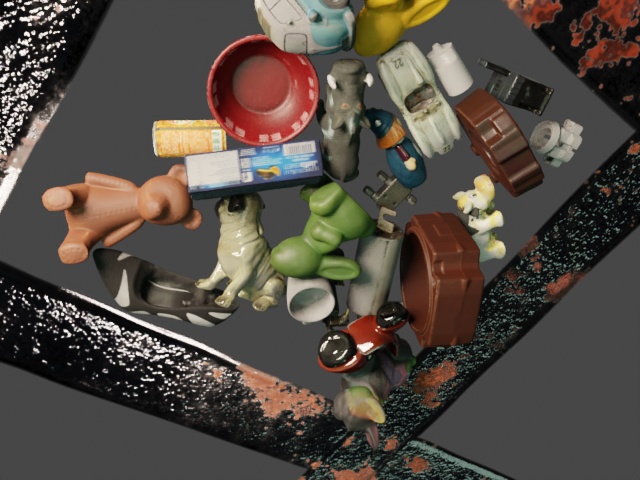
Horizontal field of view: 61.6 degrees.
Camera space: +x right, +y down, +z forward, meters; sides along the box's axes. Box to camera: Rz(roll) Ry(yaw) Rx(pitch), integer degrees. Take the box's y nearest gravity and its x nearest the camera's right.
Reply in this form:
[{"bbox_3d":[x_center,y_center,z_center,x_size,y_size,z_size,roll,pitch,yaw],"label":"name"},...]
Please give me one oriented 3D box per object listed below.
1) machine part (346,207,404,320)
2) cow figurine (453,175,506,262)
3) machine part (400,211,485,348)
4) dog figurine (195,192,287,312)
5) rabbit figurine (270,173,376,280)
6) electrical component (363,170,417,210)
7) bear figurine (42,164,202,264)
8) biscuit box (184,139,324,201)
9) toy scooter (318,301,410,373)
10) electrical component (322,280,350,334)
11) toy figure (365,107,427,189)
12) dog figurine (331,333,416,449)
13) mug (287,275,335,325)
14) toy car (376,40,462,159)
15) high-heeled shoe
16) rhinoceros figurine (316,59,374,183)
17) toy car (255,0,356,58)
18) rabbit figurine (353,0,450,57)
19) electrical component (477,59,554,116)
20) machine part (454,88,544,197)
[{"bbox_3d":[0.097,0.052,0.973,0.079,0.079,0.243,2,119,-12],"label":"machine part"},{"bbox_3d":[0.274,-0.034,0.964,0.098,0.068,0.167,-15,120,5],"label":"cow figurine"},{"bbox_3d":[0.201,0.068,0.928,0.087,0.201,0.201,-4,121,-6],"label":"machine part"},{"bbox_3d":[-0.106,0.012,0.909,0.172,0.121,0.190,8,103,-53],"label":"dog figurine"},{"bbox_3d":[-0.002,-0.003,0.888,0.170,0.121,0.159,-45,122,3],"label":"rabbit figurine"},{"bbox_3d":[0.124,-0.078,0.934,0.094,0.021,0.063,33,109,-26],"label":"electrical component"},{"bbox_3d":[-0.288,-0.044,0.816,0.196,0.132,0.120,-5,109,0],"label":"bear figurine"},{"bbox_3d":[-0.097,-0.106,0.809,0.203,0.063,0.059,-8,84,-7],"label":"biscuit box"},{"bbox_3d":[0.089,0.188,0.974,0.184,0.075,0.135,-33,144,4],"label":"toy scooter"},{"bbox_3d":[0.026,0.119,0.991,0.045,0.102,0.078,-5,147,-7],"label":"electrical component"},{"bbox_3d":[0.121,-0.153,0.867,0.058,0.064,0.154,-51,121,-28],"label":"toy figure"},{"bbox_3d":[0.110,0.283,1.027,0.191,0.219,0.108,4,122,-12],"label":"dog figurine"},{"bbox_3d":[-0.020,0.089,0.954,0.081,0.107,0.109,-5,129,-6],"label":"mug"},{"bbox_3d":[0.158,-0.215,0.841,0.073,0.056,0.201,-33,120,9],"label":"toy car"},{"bbox_3d":[-0.251,0.078,0.905,0.145,0.086,0.248,-13,142,21],"label":"high-heeled shoe"},{"bbox_3d":[0.032,-0.178,0.808,0.073,0.112,0.190,-1,128,-8],"label":"rhinoceros figurine"},{"bbox_3d":[-0.030,-0.302,0.697,0.103,0.109,0.161,-39,87,-7],"label":"toy car"},{"bbox_3d":[0.088,-0.340,0.741,0.162,0.122,0.173,-12,136,-15],"label":"rabbit figurine"},{"bbox_3d":[0.296,-0.241,0.842,0.119,0.075,0.047,11,116,-21],"label":"electrical component"},{"bbox_3d":[0.276,-0.150,0.838,0.056,0.179,0.179,-33,120,12],"label":"machine part"}]
